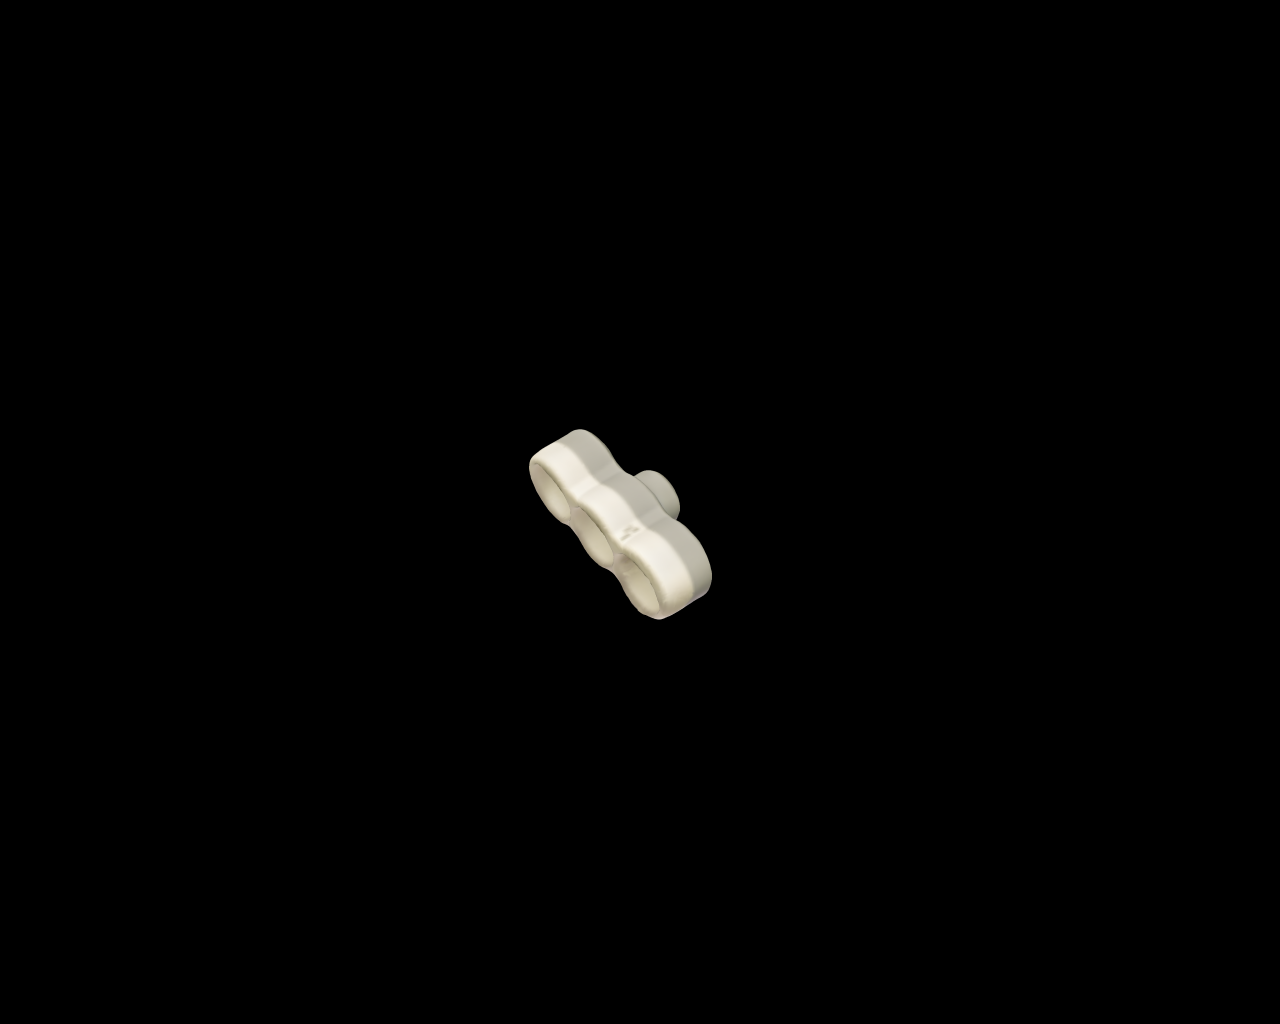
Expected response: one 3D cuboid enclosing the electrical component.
[{"bbox_3d":[0.001,-0.003,0.650,0.074,0.138,0.052,-32,-32,-22],"label":"electrical component"}]
